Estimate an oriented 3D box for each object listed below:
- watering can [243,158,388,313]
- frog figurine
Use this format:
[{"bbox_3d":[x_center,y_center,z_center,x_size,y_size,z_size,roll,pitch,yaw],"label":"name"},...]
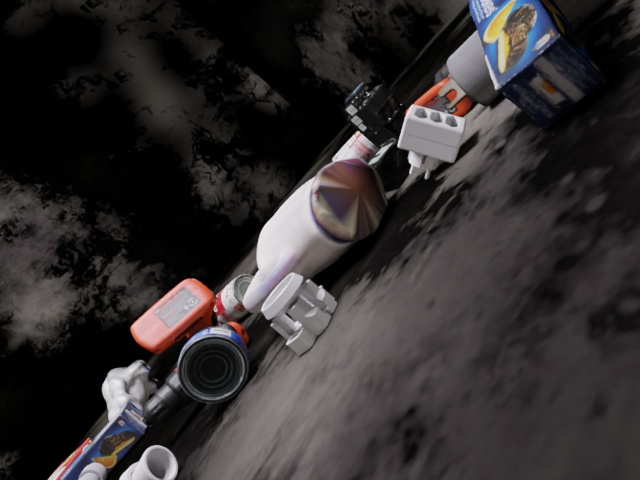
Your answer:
[{"bbox_3d":[0.002,-0.037,0.734,0.220,0.103,0.355,-40,12,40],"label":"watering can"},{"bbox_3d":[-0.422,0.355,1.108,0.163,0.123,0.134,-76,-6,-54],"label":"frog figurine"}]
